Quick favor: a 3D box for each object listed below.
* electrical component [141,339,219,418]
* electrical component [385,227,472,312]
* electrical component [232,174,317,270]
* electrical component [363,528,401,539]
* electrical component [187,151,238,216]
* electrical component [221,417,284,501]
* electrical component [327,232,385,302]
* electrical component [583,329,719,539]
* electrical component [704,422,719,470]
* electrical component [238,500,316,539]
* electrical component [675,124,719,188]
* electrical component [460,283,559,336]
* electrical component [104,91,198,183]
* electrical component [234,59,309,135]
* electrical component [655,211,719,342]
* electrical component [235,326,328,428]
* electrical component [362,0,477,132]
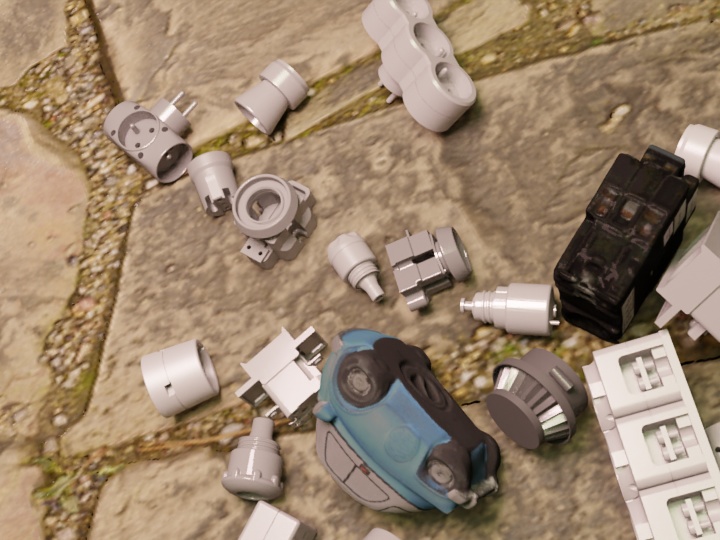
[{"bbox_3d":[-0.147,0.088,0.886,0.047,0.055,0.055,-22,64,2],"label":"electrical component"},{"bbox_3d":[0.057,-0.006,0.872,0.055,0.048,0.066,-23,64,14],"label":"electrical component"},{"bbox_3d":[-0.075,-0.046,0.918,0.058,0.057,0.078,28,78,24],"label":"electrical component"},{"bbox_3d":[0.016,0.242,0.778,0.079,0.043,0.077,45,60,-2],"label":"electrical component"},{"bbox_3d":[-0.128,-0.076,0.956,0.040,0.040,0.046,-24,70,5],"label":"electrical component"},{"bbox_3d":[-0.081,0.148,0.849,0.048,0.048,0.062,1,62,16],"label":"electrical component"},{"bbox_3d":[0.000,0.000,0.891,0.035,0.035,0.061,-35,66,0],"label":"electrical component"},{"bbox_3d":[0.208,0.131,0.748,0.062,0.089,0.150,-17,65,8],"label":"electrical component"},{"bbox_3d":[0.289,0.139,0.748,0.079,0.043,0.077,-17,65,8],"label":"electrical component"},{"bbox_3d":[-0.057,0.229,0.806,0.076,0.047,0.083,23,76,23],"label":"electrical component"},{"bbox_3d":[0.279,-0.086,0.843,0.055,0.045,0.045,24,77,23],"label":"electrical component"},{"bbox_3d":[0.118,0.030,0.842,0.078,0.040,0.040,3,69,17],"label":"electrical component"},{"bbox_3d":[-0.183,-0.131,0.990,0.077,0.044,0.079,38,82,25],"label":"electrical component"},{"bbox_3d":[-0.079,-0.156,0.971,0.045,0.045,0.055,40,83,26],"label":"electrical component"},{"bbox_3d":[0.257,0.006,0.763,0.063,0.121,0.078,44,116,7],"label":"electrical component"},{"bbox_3d":[-0.055,0.088,0.867,0.081,0.042,0.063,-42,68,-3],"label":"electrical component"},{"bbox_3d":[0.041,-0.177,0.942,0.074,0.052,0.138,-43,63,41],"label":"electrical component"}]
